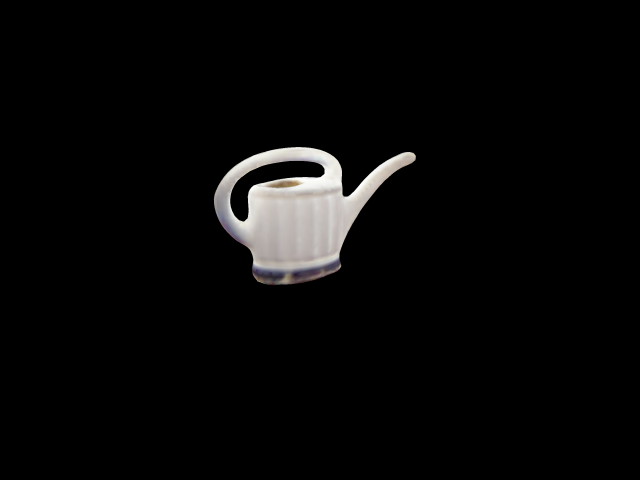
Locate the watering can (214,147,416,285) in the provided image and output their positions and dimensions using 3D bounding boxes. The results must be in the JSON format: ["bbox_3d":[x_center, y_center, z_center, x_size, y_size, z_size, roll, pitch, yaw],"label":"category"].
[{"bbox_3d":[0.003,-0.043,0.850,0.348,0.221,0.105,-6,18,-19],"label":"watering can"}]
